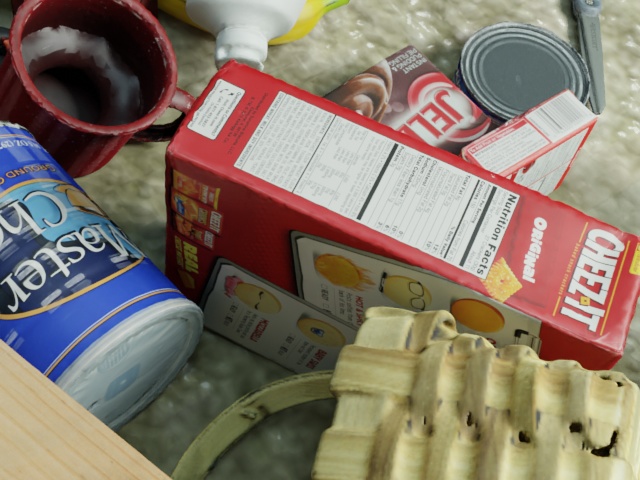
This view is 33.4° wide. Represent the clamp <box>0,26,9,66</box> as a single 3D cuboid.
[{"bbox_3d":[-0.264,-0.074,0.612,0.209,0.036,0.164,-13,63,-19],"label":"clamp"}]

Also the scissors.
[{"bbox_3d":[0.206,-0.173,0.761,0.096,0.016,0.202,-6,61,-13],"label":"scissors"}]

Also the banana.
[{"bbox_3d":[-0.083,-0.172,0.704,0.198,0.037,0.069,23,44,4],"label":"banana"}]

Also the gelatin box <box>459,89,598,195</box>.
[{"bbox_3d":[0.114,-0.042,0.633,0.089,0.073,0.030,-30,67,-23],"label":"gelatin box"}]

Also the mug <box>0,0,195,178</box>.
[{"bbox_3d":[-0.128,-0.083,0.607,0.117,0.082,0.093,13,64,-26],"label":"mug"}]

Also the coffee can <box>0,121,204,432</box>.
[{"bbox_3d":[-0.142,0.024,0.535,0.102,0.103,0.140,-37,71,-26],"label":"coffee can"}]

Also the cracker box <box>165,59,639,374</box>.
[{"bbox_3d":[0.031,0.019,0.530,0.214,0.164,0.072,24,60,6],"label":"cracker box"}]

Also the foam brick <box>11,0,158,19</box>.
[{"bbox_3d":[-0.146,-0.146,0.667,0.078,0.051,0.053,17,59,2],"label":"foam brick"}]

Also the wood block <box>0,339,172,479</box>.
[{"bbox_3d":[-0.114,0.117,0.389,0.206,0.091,0.090,33,24,22],"label":"wood block"}]

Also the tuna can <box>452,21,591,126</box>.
[{"bbox_3d":[0.129,-0.099,0.693,0.086,0.034,0.086,4,59,-7],"label":"tuna can"}]

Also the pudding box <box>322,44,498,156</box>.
[{"bbox_3d":[0.045,-0.059,0.652,0.113,0.039,0.090,-35,70,-25],"label":"pudding box"}]

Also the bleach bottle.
[{"bbox_3d":[-0.052,-0.220,0.664,0.102,0.068,0.251,-1,72,8],"label":"bleach bottle"}]
